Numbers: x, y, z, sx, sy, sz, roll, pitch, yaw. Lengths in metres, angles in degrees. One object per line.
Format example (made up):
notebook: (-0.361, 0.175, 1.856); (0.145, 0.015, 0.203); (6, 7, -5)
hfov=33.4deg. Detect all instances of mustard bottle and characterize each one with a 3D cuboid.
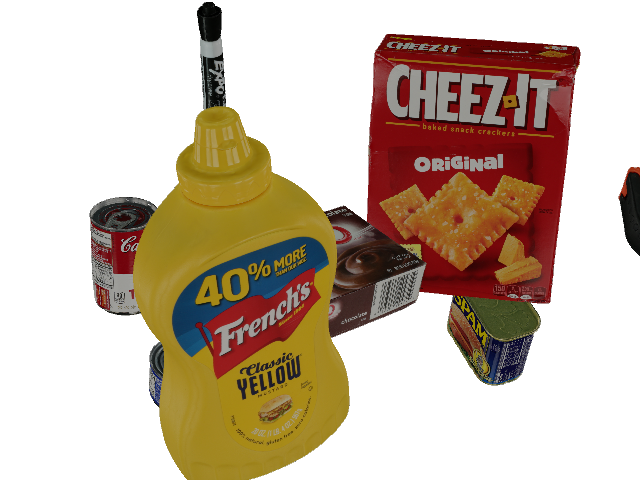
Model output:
mustard bottle: (-0.037, 0.025, 0.501); (0.096, 0.192, 0.058); (-19, 38, -20)

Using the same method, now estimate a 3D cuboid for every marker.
marker: (-0.085, -0.133, 0.841); (0.020, 0.121, 0.020); (1, 44, -1)

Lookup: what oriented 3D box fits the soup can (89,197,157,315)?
soup can: (-0.198, 0.016, 1.082); (0.068, 0.102, 0.068); (3, 29, -2)

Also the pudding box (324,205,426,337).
pudding box: (-0.001, 0.022, 0.718); (0.113, 0.039, 0.090); (-16, 39, -35)

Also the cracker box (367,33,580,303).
cracker box: (0.125, -0.058, 0.905); (0.164, 0.214, 0.072); (6, 24, 11)

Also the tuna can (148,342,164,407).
tuna can: (-0.098, 0.111, 0.878); (0.086, 0.034, 0.086); (6, 26, -3)

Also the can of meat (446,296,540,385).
can of meat: (0.170, 0.083, 1.070); (0.057, 0.102, 0.084); (-15, -40, -16)

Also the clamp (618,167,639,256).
clamp: (0.267, 0.011, 0.701); (0.120, 0.039, 0.171); (-4, 45, -24)
